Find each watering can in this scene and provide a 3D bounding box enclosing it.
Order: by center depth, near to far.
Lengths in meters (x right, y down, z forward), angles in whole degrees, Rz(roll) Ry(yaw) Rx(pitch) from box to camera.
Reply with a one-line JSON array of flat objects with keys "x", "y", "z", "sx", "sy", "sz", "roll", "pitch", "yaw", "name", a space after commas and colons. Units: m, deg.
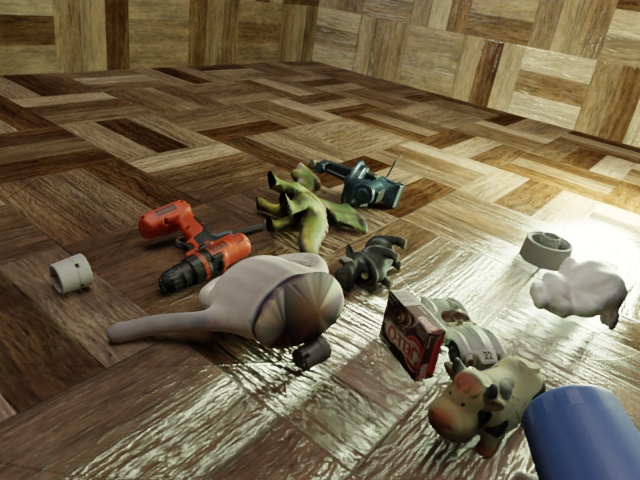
[{"x": -0.115, "y": 0.099, "z": 0.765, "sx": 0.351, "sy": 0.102, "sz": 0.225, "roll": -24, "pitch": 24, "yaw": -34, "name": "watering can"}]

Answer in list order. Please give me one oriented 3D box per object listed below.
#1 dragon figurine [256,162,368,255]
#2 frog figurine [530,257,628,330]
[{"x": 0.003, "y": -0.057, "z": 1.131, "sx": 0.243, "sy": 0.120, "sz": 0.418, "roll": 2, "pitch": 35, "yaw": -30, "name": "dragon figurine"}, {"x": 0.473, "y": 0.087, "z": 0.957, "sx": 0.159, "sy": 0.120, "sz": 0.141, "roll": 18, "pitch": 45, "yaw": -7, "name": "frog figurine"}]
